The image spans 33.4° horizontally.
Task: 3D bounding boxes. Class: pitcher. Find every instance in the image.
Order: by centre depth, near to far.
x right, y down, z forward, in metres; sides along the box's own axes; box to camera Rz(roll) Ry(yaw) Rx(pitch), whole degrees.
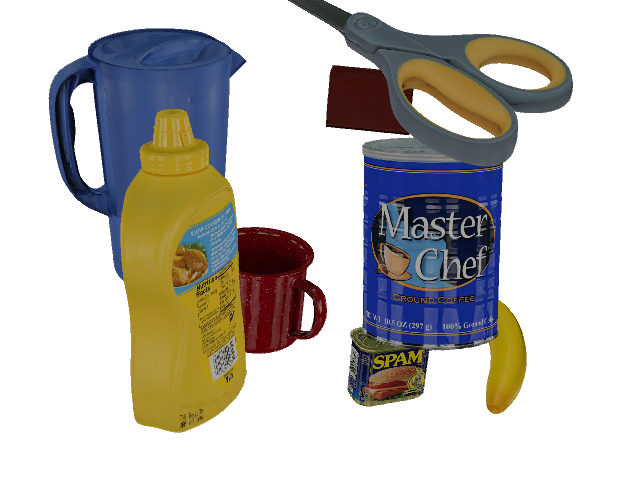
[{"bbox_3d":[-0.162,-0.075,1.033,0.149,0.243,0.144,10,27,15],"label":"pitcher"}]

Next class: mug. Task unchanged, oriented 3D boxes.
[{"bbox_3d":[-0.045,0.048,0.923,0.117,0.081,0.093,20,30,27],"label":"mug"}]

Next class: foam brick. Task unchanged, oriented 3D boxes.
[{"bbox_3d":[0.045,-0.128,0.973,0.078,0.051,0.053,6,16,4],"label":"foam brick"}]

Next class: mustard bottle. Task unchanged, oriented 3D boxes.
[{"bbox_3d":[-0.085,0.014,0.658,0.058,0.192,0.096,9,23,24],"label":"mustard bottle"}]

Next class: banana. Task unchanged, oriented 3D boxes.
[{"bbox_3d":[0.184,0.109,1.141,0.069,0.037,0.198,-24,34,4],"label":"banana"}]

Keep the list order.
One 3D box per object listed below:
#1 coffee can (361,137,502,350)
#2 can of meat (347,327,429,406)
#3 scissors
[{"bbox_3d":[0.081,-0.001,0.785,0.103,0.140,0.103,0,11,0],"label":"coffee can"},{"bbox_3d":[0.085,0.155,1.337,0.102,0.084,0.057,-6,27,-21],"label":"can of meat"},{"bbox_3d":[0.043,-0.102,0.525,0.096,0.016,0.202,-19,47,-21],"label":"scissors"}]
